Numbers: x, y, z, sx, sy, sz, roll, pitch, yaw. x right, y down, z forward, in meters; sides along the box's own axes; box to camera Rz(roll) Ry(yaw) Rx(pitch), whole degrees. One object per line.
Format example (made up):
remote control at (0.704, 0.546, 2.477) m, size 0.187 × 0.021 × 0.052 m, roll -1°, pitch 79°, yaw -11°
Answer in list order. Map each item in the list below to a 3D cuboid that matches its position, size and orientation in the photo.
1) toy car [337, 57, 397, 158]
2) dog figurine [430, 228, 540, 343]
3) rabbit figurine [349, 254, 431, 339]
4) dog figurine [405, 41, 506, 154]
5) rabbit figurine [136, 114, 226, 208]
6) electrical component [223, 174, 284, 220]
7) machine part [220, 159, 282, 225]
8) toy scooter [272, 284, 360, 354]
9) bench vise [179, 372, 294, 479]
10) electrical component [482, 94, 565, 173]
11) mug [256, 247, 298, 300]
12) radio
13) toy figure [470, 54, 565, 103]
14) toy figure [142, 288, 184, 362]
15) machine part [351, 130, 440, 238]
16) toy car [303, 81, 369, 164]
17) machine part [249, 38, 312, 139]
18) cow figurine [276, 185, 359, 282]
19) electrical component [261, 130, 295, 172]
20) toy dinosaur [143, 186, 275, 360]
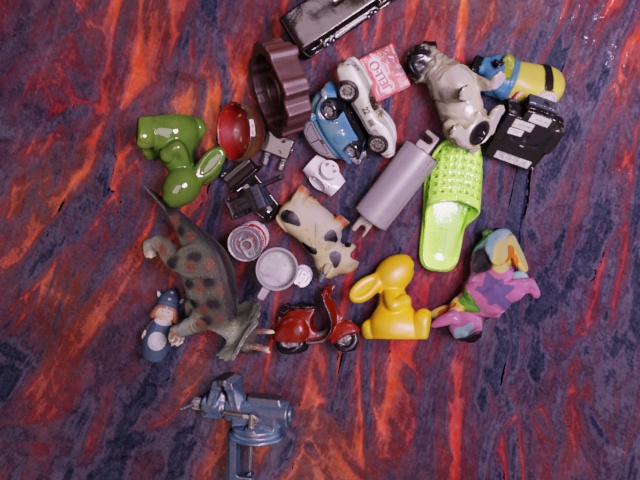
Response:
toy car at (0.092, -0.245, 1.009) m, size 0.056 × 0.073 × 0.201 m, roll -22°, pitch 115°, yaw 27°
dog figurine at (0.306, 0.096, 1.061) m, size 0.219 × 0.108 × 0.191 m, roll -26°, pitch 98°, yaw 8°
rabbit figurine at (0.142, 0.114, 1.080) m, size 0.163 × 0.122 × 0.173 m, roll 3°, pitch 85°, yaw 12°
dog figurine at (0.236, -0.267, 1.008) m, size 0.121 × 0.191 × 0.172 m, roll -16°, pitch 130°, yaw -25°
rabbit figurine at (-0.267, -0.146, 1.041) m, size 0.159 × 0.121 × 0.170 m, roll -8°, pitch 83°, yaw -18°
electrical component at (-0.118, -0.082, 1.027) m, size 0.119 × 0.075 × 0.047 m, roll -21°, pitch 95°, yaw 6°
machine part at (-0.131, -0.098, 1.081) m, size 0.084 × 0.039 × 0.139 m, roll -37°, pitch 94°, yaw 2°
toy scooter at (-0.012, 0.159, 1.090) m, size 0.184 × 0.075 × 0.135 m, roll -5°, pitch 94°, yaw 13°
bench vise at (-0.168, 0.406, 1.117) m, size 0.224 × 0.129 × 0.240 m, roll 2°, pitch 92°, yaw 1°
electrical component at (0.384, -0.202, 1.003) m, size 0.115 × 0.058 × 0.134 m, roll 19°, pitch 138°, yaw -4°
mug at (-0.089, 0.069, 1.063) m, size 0.081 × 0.107 × 0.109 m, roll 23°, pitch 87°, yaw -2°
radio at (0.043, -0.423, 0.977) m, size 0.230 × 0.131 × 0.073 m, roll -31°, pitch 97°, yaw 6°
toy figure at (0.369, -0.301, 1.010) m, size 0.180 × 0.082 × 0.089 m, roll 21°, pitch 100°, yaw 1°
toy figure at (-0.328, 0.176, 1.121) m, size 0.064 × 0.058 × 0.154 m, roll 12°, pitch 99°, yaw -39°
machine part at (0.148, -0.105, 1.045) m, size 0.079 × 0.079 × 0.243 m, roll 37°, pitch 100°, yaw -4°
toy car at (0.023, -0.215, 1.033) m, size 0.103 × 0.109 × 0.161 m, roll -19°, pitch 110°, yaw 27°
machine part at (-0.073, -0.276, 0.985) m, size 0.056 × 0.179 × 0.179 m, roll -20°, pitch 98°, yaw -20°
cow figurine at (-0.002, -0.003, 1.067) m, size 0.195 × 0.085 × 0.127 m, roll 40°, pitch 92°, yaw -6°
electrical component at (-0.082, -0.188, 1.072) m, size 0.063 × 0.021 × 0.094 m, roll 20°, pitch 98°, yaw -1°
toy dinosaur at (-0.219, 0.076, 1.040) m, size 0.192 × 0.131 × 0.404 m, roll -11°, pitch 106°, yaw 23°
